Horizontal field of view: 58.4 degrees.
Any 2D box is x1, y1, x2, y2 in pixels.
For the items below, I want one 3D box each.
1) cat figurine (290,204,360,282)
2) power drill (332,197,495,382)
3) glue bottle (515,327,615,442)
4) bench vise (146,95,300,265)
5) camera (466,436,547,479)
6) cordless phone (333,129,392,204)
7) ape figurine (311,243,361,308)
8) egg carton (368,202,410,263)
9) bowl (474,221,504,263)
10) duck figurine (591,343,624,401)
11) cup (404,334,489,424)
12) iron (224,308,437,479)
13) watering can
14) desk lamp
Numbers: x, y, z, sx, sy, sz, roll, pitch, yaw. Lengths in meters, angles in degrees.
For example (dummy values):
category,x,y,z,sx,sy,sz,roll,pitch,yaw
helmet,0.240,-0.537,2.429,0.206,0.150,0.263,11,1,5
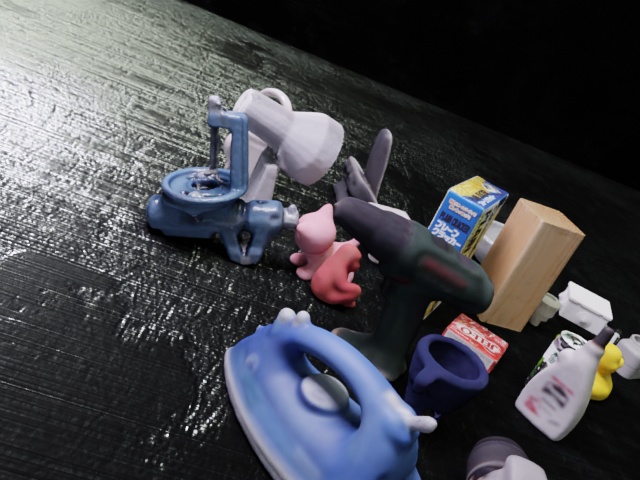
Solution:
category,x,y,z,sx,sy,sz,roll,pitch,yaw
cat figurine,0.008,0.003,0.884,0.128,0.117,0.067,11,28,-26
power drill,0.091,0.070,0.722,0.230,0.208,0.075,18,26,-12
glue bottle,0.333,0.182,0.758,0.037,0.173,0.078,-8,40,-48
bench vise,-0.125,-0.087,0.824,0.208,0.219,0.121,10,29,-27
camera,0.199,0.263,0.569,0.143,0.101,0.137,26,25,4
cordless phone,0.104,-0.153,1.189,0.094,0.185,0.147,15,27,-19
ape figurine,0.032,0.047,0.850,0.076,0.092,0.077,15,27,-18
egg carton,0.127,-0.011,1.070,0.107,0.069,0.150,14,27,-21
bowl,0.383,0.026,1.215,0.167,0.074,0.167,20,26,-10
duck figurine,0.440,0.201,0.914,0.105,0.086,0.077,10,29,-27
cup,0.134,0.178,0.683,0.091,0.095,0.118,39,29,29
iron,-0.001,0.149,0.568,0.257,0.141,0.119,40,30,30
watering can,-0.103,-0.189,1.068,0.101,0.194,0.173,29,26,10
desk lamp,-0.088,-0.131,0.948,0.204,0.213,0.117,11,28,-25
